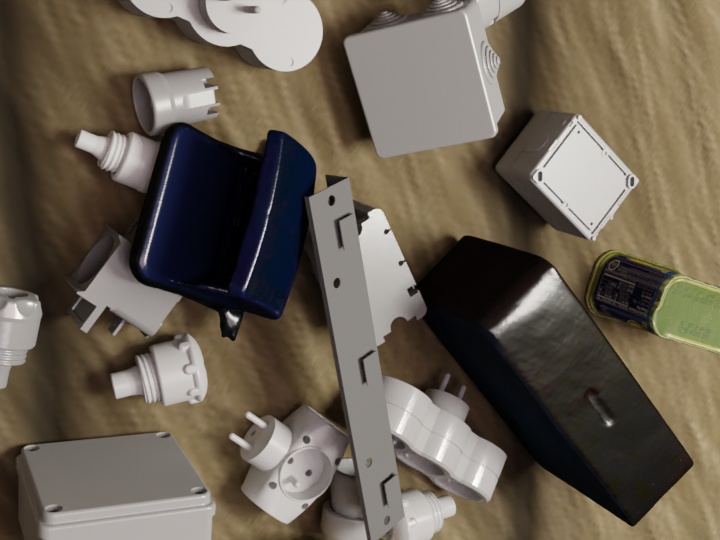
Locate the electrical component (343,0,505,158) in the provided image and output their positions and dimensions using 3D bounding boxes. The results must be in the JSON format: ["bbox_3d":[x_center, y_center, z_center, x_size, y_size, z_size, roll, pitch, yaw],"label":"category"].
[{"bbox_3d":[0.047,-0.132,0.740,0.100,0.048,0.099,-8,113,23],"label":"electrical component"}]

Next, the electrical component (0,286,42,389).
[{"bbox_3d":[-0.227,0.043,0.680,0.043,0.043,0.062,9,100,-27],"label":"electrical component"}]

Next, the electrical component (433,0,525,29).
[{"bbox_3d":[0.085,-0.200,0.762,0.047,0.055,0.055,-31,114,-19],"label":"electrical component"}]

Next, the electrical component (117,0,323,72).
[{"bbox_3d":[-0.085,-0.168,0.678,0.138,0.074,0.052,19,94,-28],"label":"electrical component"}]

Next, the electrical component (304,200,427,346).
[{"bbox_3d":[0.000,0.000,0.769,0.050,0.056,0.089,-32,114,-15],"label":"electrical component"}]

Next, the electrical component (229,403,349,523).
[{"bbox_3d":[-0.059,0.131,0.779,0.079,0.044,0.077,39,84,-27],"label":"electrical component"}]

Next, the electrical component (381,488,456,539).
[{"bbox_3d":[0.046,0.193,0.845,0.062,0.048,0.048,-10,107,-30],"label":"electrical component"}]

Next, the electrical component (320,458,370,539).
[{"bbox_3d":[-0.005,0.176,0.815,0.045,0.045,0.055,4,101,-26],"label":"electrical component"}]

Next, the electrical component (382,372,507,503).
[{"bbox_3d":[0.061,0.116,0.829,0.138,0.052,0.073,38,66,-28],"label":"electrical component"}]

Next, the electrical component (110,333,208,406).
[{"bbox_3d":[-0.137,0.072,0.729,0.062,0.048,0.048,-13,108,-15],"label":"electrical component"}]

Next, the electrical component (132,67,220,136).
[{"bbox_3d":[-0.119,-0.111,0.696,0.046,0.040,0.040,-17,109,-27],"label":"electrical component"}]

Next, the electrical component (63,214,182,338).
[{"bbox_3d":[-0.152,0.008,0.708,0.064,0.042,0.081,38,86,-31],"label":"electrical component"}]

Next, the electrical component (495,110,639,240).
[{"bbox_3d":[0.160,-0.070,0.825,0.096,0.061,0.061,41,84,-27],"label":"electrical component"}]

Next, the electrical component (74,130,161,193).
[{"bbox_3d":[-0.153,-0.073,0.691,0.061,0.035,0.035,21,93,-25],"label":"electrical component"}]

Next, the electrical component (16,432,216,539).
[{"bbox_3d":[-0.162,0.155,0.701,0.109,0.109,0.056,-2,106,-25],"label":"electrical component"}]
